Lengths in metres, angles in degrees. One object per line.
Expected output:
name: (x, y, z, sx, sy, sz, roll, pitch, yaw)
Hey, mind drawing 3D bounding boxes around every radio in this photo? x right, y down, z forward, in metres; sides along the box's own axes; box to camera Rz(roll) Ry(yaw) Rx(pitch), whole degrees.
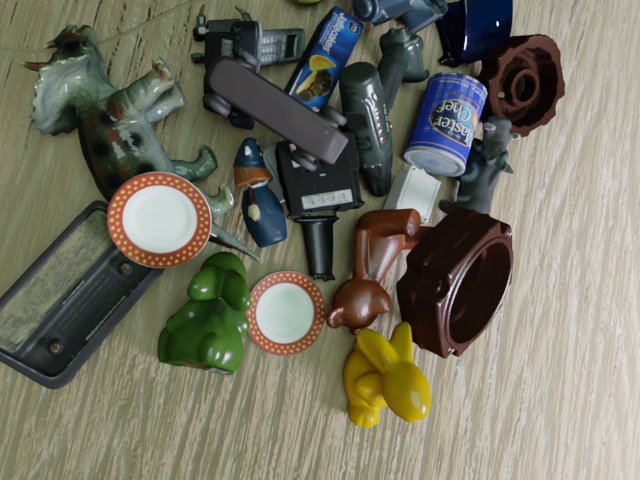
radio: (-0.320, 0.073, 0.711, 0.131, 0.073, 0.229, 41, 75, -13)

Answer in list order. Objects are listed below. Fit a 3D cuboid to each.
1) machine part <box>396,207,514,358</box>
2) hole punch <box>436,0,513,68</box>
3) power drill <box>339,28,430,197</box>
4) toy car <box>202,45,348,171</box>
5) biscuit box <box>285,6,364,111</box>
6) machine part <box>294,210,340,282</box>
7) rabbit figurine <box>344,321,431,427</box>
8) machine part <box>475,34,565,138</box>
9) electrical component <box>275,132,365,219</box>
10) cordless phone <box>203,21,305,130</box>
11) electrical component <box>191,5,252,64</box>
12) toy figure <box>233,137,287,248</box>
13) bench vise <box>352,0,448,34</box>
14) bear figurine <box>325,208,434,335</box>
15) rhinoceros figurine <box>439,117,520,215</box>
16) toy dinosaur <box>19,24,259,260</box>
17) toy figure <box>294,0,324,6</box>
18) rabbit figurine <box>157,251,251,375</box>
machine part: (0.217, 0.068, 0.838, 0.201, 0.087, 0.201, -41, 137, -26)
hole punch: (0.276, -0.373, 0.937, 0.142, 0.092, 0.115, -20, 98, -23)
power drill: (0.101, -0.209, 0.847, 0.207, 0.086, 0.231, -59, 147, -21)
toy car: (-0.057, -0.170, 0.707, 0.202, 0.053, 0.089, 31, 100, -6)
biscuit box: (-0.001, -0.264, 0.828, 0.059, 0.063, 0.202, 30, 67, -17)
machine part: (-0.002, -0.003, 0.847, 0.084, 0.039, 0.138, -7, 87, -28)
rabbit figurine: (0.112, 0.205, 0.805, 0.122, 0.173, 0.162, -5, 93, -16)
machine part: (0.350, -0.269, 0.948, 0.179, 0.056, 0.179, -8, 110, -23)
electrical component: (-0.003, -0.102, 0.767, 0.115, 0.058, 0.134, -8, 87, -11)
cordless phone: (-0.084, -0.251, 0.806, 0.184, 0.089, 0.146, -34, 138, -53)
electrical component: (-0.144, -0.306, 0.807, 0.102, 0.045, 0.078, -5, 88, -19)
toy figure: (-0.089, -0.068, 0.757, 0.058, 0.064, 0.154, -17, 87, -7)
bench vise: (0.111, -0.453, 0.865, 0.224, 0.129, 0.240, -34, 101, -25)
bear figurine: (0.091, 0.054, 0.829, 0.120, 0.132, 0.196, 34, 66, -50)
rhinoceros figurine: (0.272, -0.115, 0.909, 0.073, 0.112, 0.190, 18, 90, -16)
toy dinosaur: (-0.244, -0.105, 0.730, 0.192, 0.131, 0.404, -25, 106, -2)
toy figure: (-0.024, -0.460, 0.840, 0.089, 0.082, 0.180, -14, 97, -8)
rabbit figurine: (-0.152, 0.089, 0.743, 0.121, 0.159, 0.170, 12, 68, -9)
